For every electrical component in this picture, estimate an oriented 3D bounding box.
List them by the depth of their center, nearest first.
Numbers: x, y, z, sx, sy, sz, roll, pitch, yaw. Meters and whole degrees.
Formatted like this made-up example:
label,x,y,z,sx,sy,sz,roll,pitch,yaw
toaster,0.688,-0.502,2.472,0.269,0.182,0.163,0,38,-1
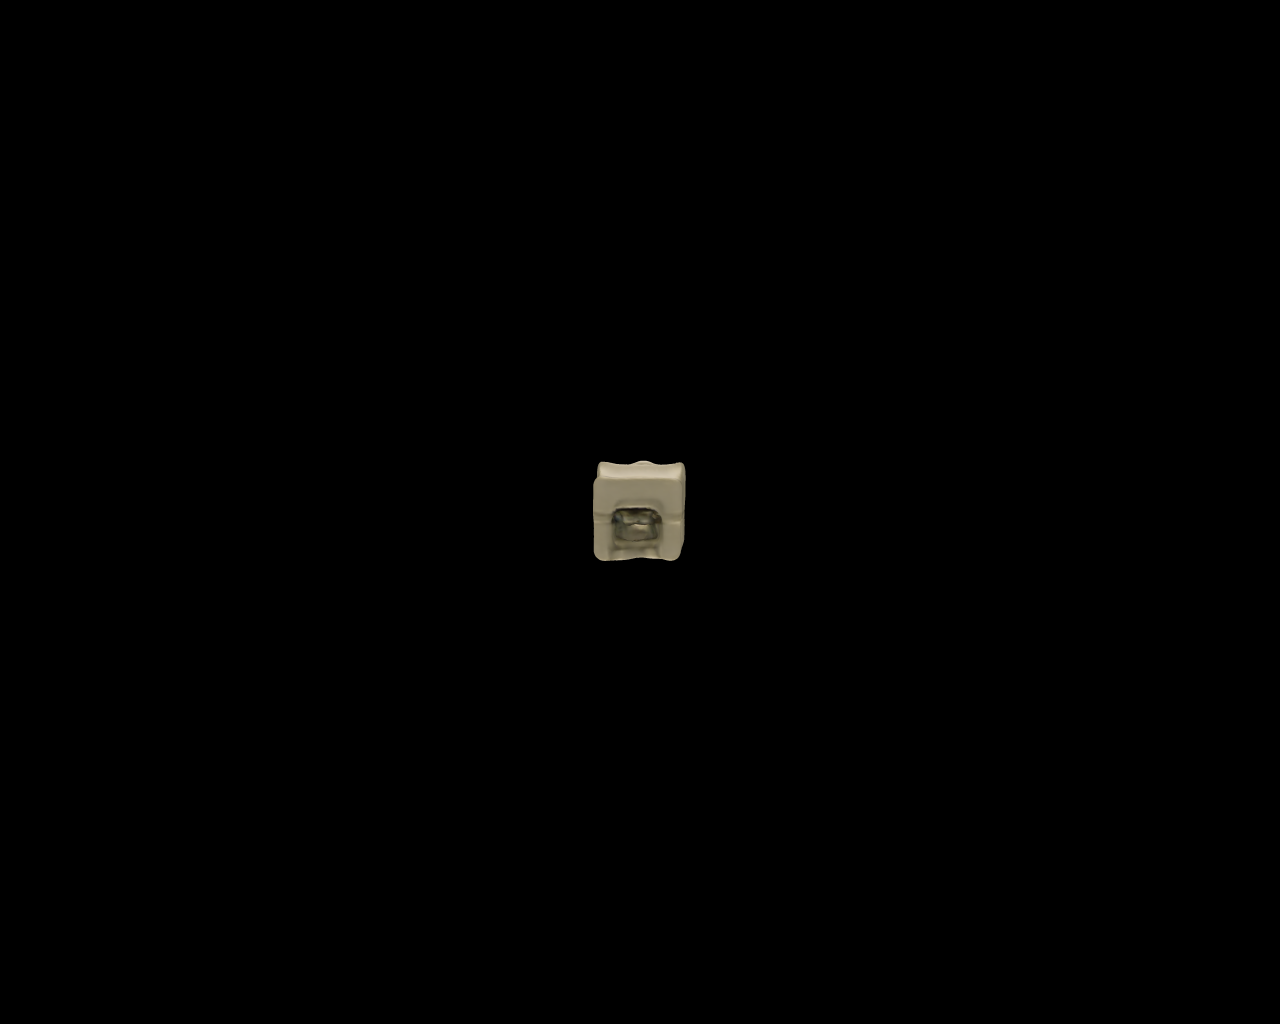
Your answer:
label,x,y,z,sx,sy,sz,roll,pitch,yaw
electrical component,0.001,-0.003,0.650,0.050,0.055,0.089,0,2,4
